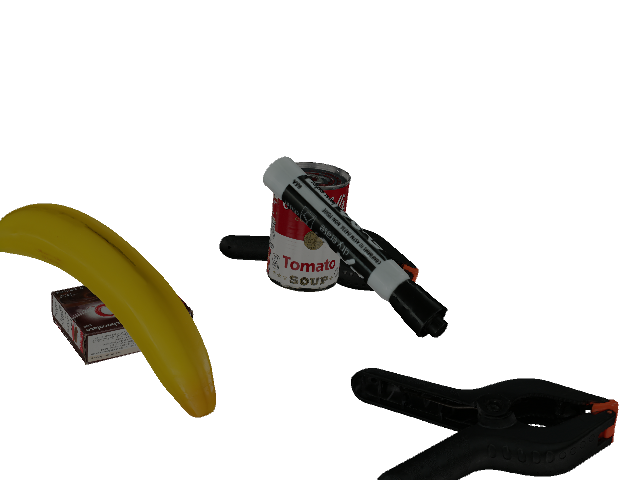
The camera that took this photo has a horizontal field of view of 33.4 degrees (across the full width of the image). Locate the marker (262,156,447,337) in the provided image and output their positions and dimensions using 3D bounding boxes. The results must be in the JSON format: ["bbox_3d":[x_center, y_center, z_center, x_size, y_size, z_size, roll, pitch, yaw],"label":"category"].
[{"bbox_3d":[0.017,0.003,0.519,0.121,0.020,0.020,45,21,24],"label":"marker"}]

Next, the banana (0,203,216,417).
[{"bbox_3d":[-0.133,0.030,0.661,0.198,0.070,0.037,33,31,18],"label":"banana"}]

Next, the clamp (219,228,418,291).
[{"bbox_3d":[0.003,0.010,1.169,0.210,0.036,0.164,27,36,16],"label":"clamp"}]

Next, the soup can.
[{"bbox_3d":[-0.012,-0.013,0.967,0.068,0.102,0.068,5,22,-2],"label":"soup can"}]

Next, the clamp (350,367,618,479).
[{"bbox_3d":[0.102,0.124,0.667,0.171,0.039,0.120,0,36,5],"label":"clamp"}]

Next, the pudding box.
[{"bbox_3d":[-0.192,0.073,1.035,0.113,0.039,0.090,-14,30,-30],"label":"pudding box"}]
